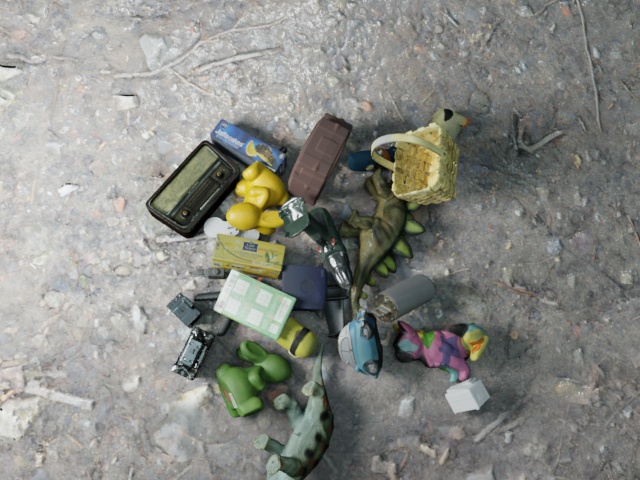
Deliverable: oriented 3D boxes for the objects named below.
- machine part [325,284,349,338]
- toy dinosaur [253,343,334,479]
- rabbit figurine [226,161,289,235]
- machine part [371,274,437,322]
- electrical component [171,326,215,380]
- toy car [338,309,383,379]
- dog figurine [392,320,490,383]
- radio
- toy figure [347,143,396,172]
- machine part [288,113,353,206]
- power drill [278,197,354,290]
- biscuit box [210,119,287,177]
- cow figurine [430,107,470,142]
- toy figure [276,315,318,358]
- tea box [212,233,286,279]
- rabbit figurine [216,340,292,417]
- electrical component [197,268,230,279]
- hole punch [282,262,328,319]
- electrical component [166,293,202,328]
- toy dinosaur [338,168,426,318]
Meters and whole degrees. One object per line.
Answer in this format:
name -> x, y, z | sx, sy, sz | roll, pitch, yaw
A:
machine part -> 0.037, 0.178, 1.362 | 0.084, 0.039, 0.139 | 0, 77, -13
toy dinosaur -> -0.036, 0.461, 1.253 | 0.405, 0.131, 0.192 | -55, 129, -26
rabbit figurine -> -0.161, -0.081, 1.331 | 0.162, 0.122, 0.173 | 45, 48, -12
machine part -> 0.210, 0.143, 1.339 | 0.243, 0.079, 0.079 | -19, 81, -42
electrical component -> -0.291, 0.261, 1.244 | 0.058, 0.134, 0.115 | 24, 74, -4
toy car -> 0.095, 0.256, 1.305 | 0.103, 0.109, 0.161 | -10, 108, 13
dog figurine -> 0.290, 0.251, 1.353 | 0.219, 0.108, 0.191 | 35, 77, 2
radio -> -0.312, -0.123, 1.349 | 0.131, 0.073, 0.229 | 38, 76, 1
toy figure -> 0.152, -0.221, 1.452 | 0.154, 0.058, 0.064 | -11, 87, -16
machine part -> -0.004, -0.200, 1.348 | 0.087, 0.201, 0.201 | 26, 76, 1
power drill -> -0.003, -0.004, 1.297 | 0.086, 0.207, 0.232 | -35, 50, 23
biscuit box -> -0.184, -0.231, 1.384 | 0.203, 0.062, 0.059 | 29, 72, 6
cow figurine -> 0.312, -0.277, 1.474 | 0.127, 0.085, 0.195 | 31, 78, -8
toy figure -> -0.088, 0.218, 1.307 | 0.180, 0.089, 0.082 | 41, 84, -1
tea box -> -0.176, 0.042, 1.323 | 0.170, 0.098, 0.068 | 10, 71, -8
rabbit figurine -> -0.155, 0.321, 1.282 | 0.170, 0.121, 0.159 | -23, 75, -31
electrical component -> -0.255, 0.082, 1.321 | 0.094, 0.063, 0.021 | 4, 77, -10
hole punch -> -0.040, 0.118, 1.320 | 0.116, 0.092, 0.142 | -1, 75, 8
electrical component -> -0.319, 0.165, 1.267 | 0.075, 0.119, 0.048 | 44, 75, -1
toy dinosaur -> 0.156, -0.015, 1.388 | 0.198, 0.105, 0.471 | 29, 80, -6
